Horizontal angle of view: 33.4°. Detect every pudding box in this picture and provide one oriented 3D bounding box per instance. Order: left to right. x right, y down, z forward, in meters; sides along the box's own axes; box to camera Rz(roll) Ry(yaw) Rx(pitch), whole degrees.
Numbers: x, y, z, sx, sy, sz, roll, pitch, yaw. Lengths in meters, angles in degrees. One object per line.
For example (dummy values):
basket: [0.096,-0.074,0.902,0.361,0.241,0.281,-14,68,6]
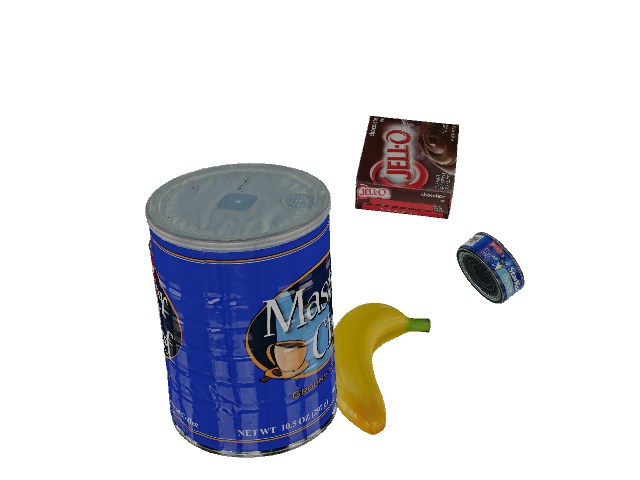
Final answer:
pudding box: [0.084,-0.071,1.021,0.090,0.039,0.113,7,39,5]

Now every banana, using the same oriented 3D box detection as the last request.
banana: [0.037,0.089,0.834,0.070,0.037,0.197,8,22,14]

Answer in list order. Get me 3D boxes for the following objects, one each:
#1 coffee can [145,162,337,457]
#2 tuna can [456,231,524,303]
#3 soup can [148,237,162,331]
coffee can: [-0.043,0.039,0.621,0.103,0.140,0.103,-2,27,1]
tuna can: [0.203,0.034,1.286,0.033,0.086,0.086,-36,11,-15]
soup can: [-0.123,0.043,1.010,0.068,0.102,0.068,-2,32,1]
